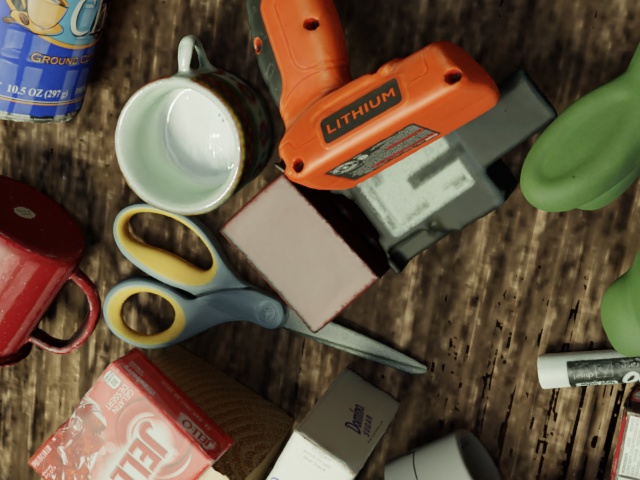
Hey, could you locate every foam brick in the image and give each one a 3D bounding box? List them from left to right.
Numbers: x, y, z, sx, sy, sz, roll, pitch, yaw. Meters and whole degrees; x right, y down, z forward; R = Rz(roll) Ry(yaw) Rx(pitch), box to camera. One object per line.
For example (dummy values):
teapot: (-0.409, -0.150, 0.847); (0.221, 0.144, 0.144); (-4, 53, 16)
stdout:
foam brick: (-0.004, 0.001, 0.583); (0.078, 0.053, 0.051); (47, 114, 1)

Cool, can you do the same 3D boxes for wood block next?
wood block: (-0.108, 0.181, 0.649); (0.091, 0.090, 0.206); (31, 113, 10)

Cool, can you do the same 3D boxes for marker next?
marker: (0.175, 0.064, 0.555); (0.121, 0.020, 0.020); (-7, 102, 21)

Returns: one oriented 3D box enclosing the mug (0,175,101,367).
mug: (-0.184, 0.022, 0.636); (0.117, 0.093, 0.082); (36, 109, -6)

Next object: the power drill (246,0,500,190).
power drill: (0.014, -0.133, 0.513); (0.185, 0.057, 0.188); (-31, 72, 26)

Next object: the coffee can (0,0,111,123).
coffee can: (-0.160, -0.147, 0.569); (0.103, 0.102, 0.140); (26, 112, 11)

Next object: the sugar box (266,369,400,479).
sugar box: (-0.021, 0.166, 0.612); (0.048, 0.093, 0.176); (34, 113, 7)

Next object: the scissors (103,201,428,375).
scissors: (-0.045, 0.054, 0.627); (0.202, 0.016, 0.096); (35, 103, 7)

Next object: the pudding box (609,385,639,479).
pudding box: (0.208, 0.134, 0.553); (0.114, 0.039, 0.090); (12, 111, 19)

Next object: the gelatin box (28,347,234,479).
gelatin box: (-0.100, 0.112, 0.560); (0.073, 0.030, 0.089); (44, 114, 5)
